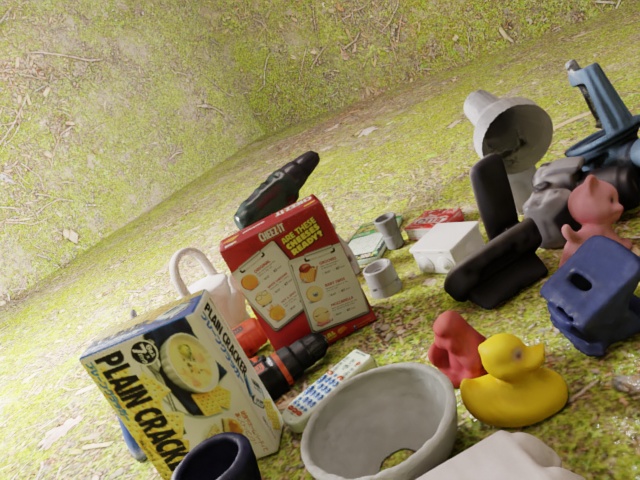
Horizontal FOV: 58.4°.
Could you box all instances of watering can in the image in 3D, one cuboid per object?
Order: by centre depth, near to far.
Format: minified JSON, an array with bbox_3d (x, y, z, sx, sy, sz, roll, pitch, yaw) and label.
[{"bbox_3d":[-0.196,0.098,1.024,0.172,0.194,0.101,-22,19,13],"label":"watering can"}]

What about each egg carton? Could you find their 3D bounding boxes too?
[{"bbox_3d":[0.136,0.220,0.453,0.150,0.069,0.107,-28,19,-6],"label":"egg carton"}]

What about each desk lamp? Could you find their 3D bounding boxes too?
[{"bbox_3d":[0.318,-0.152,0.983,0.118,0.214,0.203,-25,19,5],"label":"desk lamp"}]

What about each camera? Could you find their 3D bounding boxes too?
[{"bbox_3d":[0.386,-0.068,0.846,0.136,0.101,0.143,-9,25,42],"label":"camera"}]

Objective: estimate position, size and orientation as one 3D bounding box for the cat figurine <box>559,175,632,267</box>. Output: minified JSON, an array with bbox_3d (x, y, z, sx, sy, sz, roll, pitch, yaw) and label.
[{"bbox_3d":[0.352,-0.026,0.751,0.128,0.118,0.067,-38,22,-30],"label":"cat figurine"}]

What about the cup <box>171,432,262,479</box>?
[{"bbox_3d":[-0.092,0.269,0.585,0.091,0.095,0.117,-28,19,-4],"label":"cup"}]

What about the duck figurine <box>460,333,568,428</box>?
[{"bbox_3d":[0.188,0.136,0.584,0.104,0.086,0.077,-18,20,23],"label":"duck figurine"}]

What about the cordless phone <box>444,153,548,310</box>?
[{"bbox_3d":[0.220,-0.013,0.785,0.148,0.185,0.094,-32,20,-17],"label":"cordless phone"}]

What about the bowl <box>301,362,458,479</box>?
[{"bbox_3d":[0.069,0.204,0.577,0.167,0.075,0.167,-23,19,9],"label":"bowl"}]

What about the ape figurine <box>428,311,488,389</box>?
[{"bbox_3d":[0.157,0.122,0.654,0.076,0.092,0.077,-28,19,-6],"label":"ape figurine"}]

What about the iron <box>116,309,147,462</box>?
[{"bbox_3d":[-0.290,0.216,0.914,0.118,0.142,0.258,-25,19,3],"label":"iron"}]

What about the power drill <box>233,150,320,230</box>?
[{"bbox_3d":[-0.060,-0.052,1.224,0.230,0.209,0.075,-33,20,-19],"label":"power drill"}]

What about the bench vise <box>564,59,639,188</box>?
[{"bbox_3d":[0.452,-0.174,0.855,0.122,0.220,0.206,-36,21,-26],"label":"bench vise"}]

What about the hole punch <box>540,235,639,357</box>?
[{"bbox_3d":[0.302,0.059,0.633,0.101,0.091,0.108,-25,19,3],"label":"hole punch"}]

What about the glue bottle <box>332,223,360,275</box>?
[{"bbox_3d":[0.010,0.004,1.038,0.078,0.173,0.037,-37,21,-28],"label":"glue bottle"}]
